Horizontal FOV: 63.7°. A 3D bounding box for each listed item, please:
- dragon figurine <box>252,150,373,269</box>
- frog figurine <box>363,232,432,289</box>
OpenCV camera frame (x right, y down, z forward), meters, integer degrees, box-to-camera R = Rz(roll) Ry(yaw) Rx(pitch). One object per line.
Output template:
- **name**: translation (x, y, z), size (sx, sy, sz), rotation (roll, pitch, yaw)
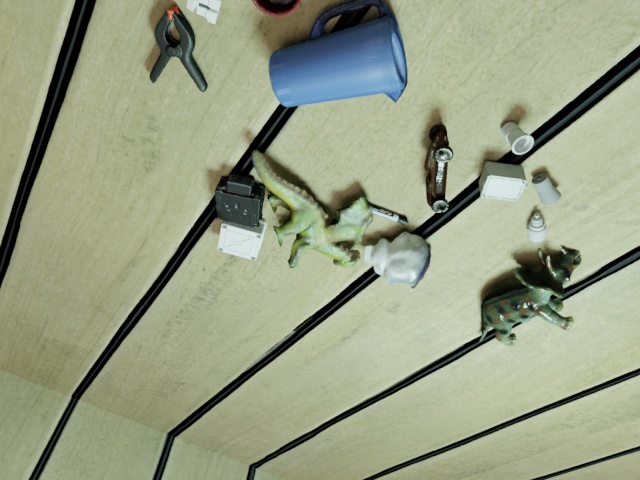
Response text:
- **dragon figurine**: translation (0.004, -0.062, 1.230), size (0.242, 0.125, 0.401), rotation (-11, 133, 7)
- **frog figurine**: translation (0.189, 0.041, 1.276), size (0.159, 0.124, 0.136), rotation (22, 101, 1)
